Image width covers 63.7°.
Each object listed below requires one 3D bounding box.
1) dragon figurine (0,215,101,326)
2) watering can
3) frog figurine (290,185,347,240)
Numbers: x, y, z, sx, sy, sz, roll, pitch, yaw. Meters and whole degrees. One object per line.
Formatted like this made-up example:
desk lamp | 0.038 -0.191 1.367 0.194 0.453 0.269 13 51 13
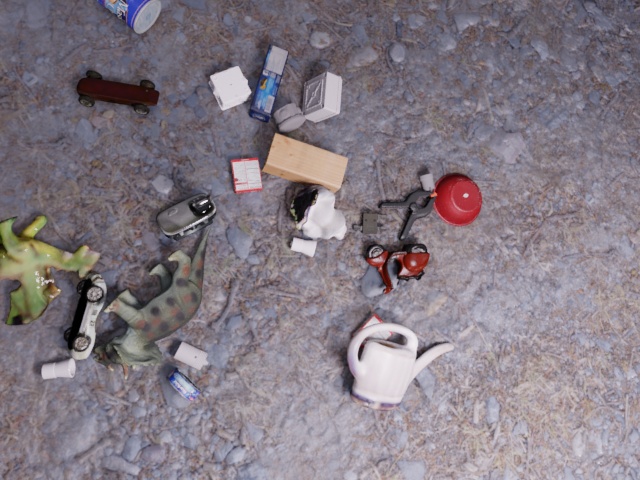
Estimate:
dragon figurine | -0.718 0.083 1.181 0.412 0.242 0.122 -22 5 -14
watering can | 0.204 0.336 1.343 0.346 0.224 0.104 18 0 -30
frog figurine | 0.004 -0.069 1.381 0.158 0.138 0.123 22 -7 -42
